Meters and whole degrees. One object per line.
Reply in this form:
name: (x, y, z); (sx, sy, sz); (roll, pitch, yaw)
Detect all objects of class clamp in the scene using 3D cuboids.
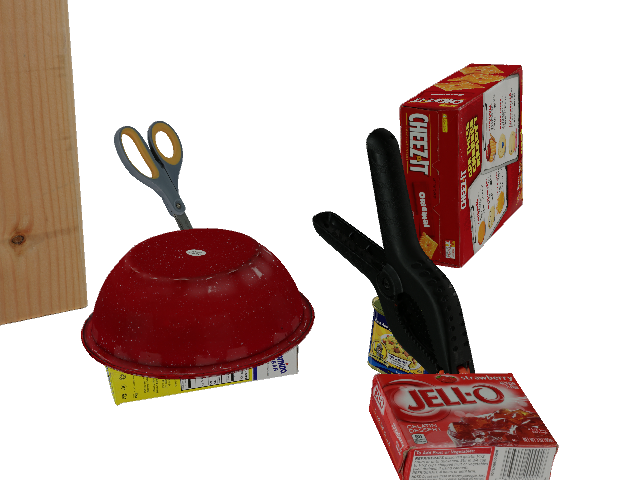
clamp: (0.068, 0.021, 0.871); (0.036, 0.210, 0.165); (-21, -23, -25)

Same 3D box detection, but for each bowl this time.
bowl: (-0.085, 0.033, 0.732); (0.162, 0.055, 0.162); (-2, 22, 1)

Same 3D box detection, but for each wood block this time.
wood block: (-0.193, -0.063, 0.606); (0.090, 0.206, 0.090); (-11, 27, -27)

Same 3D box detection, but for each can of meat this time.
can of meat: (0.104, 0.118, 1.229); (0.102, 0.084, 0.057); (27, 33, 37)

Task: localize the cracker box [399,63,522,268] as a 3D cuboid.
cracker box: (0.151, -0.086, 1.121); (0.072, 0.164, 0.213); (6, 22, 26)

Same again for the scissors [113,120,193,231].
scissors: (-0.160, -0.055, 1.227); (0.016, 0.201, 0.096); (-23, 20, 42)

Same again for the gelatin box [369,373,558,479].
gelatin box: (0.079, 0.105, 0.605); (0.089, 0.030, 0.073); (2, 25, -13)

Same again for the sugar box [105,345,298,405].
sugar box: (-0.117, 0.099, 1.015); (0.176, 0.048, 0.093); (-11, 35, -13)
